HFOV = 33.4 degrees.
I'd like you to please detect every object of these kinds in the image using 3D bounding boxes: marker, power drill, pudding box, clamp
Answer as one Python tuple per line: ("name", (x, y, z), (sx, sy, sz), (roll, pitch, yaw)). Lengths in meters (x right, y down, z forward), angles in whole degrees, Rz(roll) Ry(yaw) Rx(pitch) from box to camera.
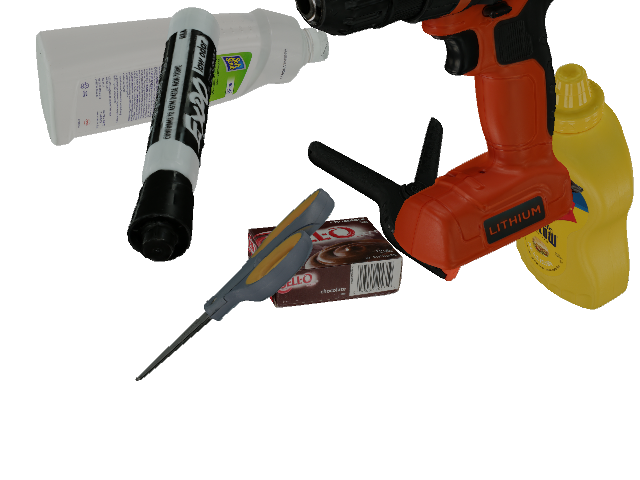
("marker", (-0.047, -0.038, 0.350), (0.020, 0.020, 0.121), (0, 43, 0))
("power drill", (0.073, -0.081, 0.552), (0.184, 0.188, 0.057), (-22, 37, -25))
("pudding box", (0.002, 0.017, 0.910), (0.113, 0.039, 0.090), (-4, 26, -17))
("clamp", (0.086, -0.045, 1.137), (0.164, 0.210, 0.036), (-8, -36, -17))

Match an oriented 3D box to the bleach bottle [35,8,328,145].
("bleach bottle", (-0.116, -0.150, 0.933), (0.250, 0.068, 0.103), (-11, -30, -18))

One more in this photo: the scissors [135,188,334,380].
("scissors", (-0.063, 0.045, 0.707), (0.016, 0.202, 0.096), (41, 13, -13))

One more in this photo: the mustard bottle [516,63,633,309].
("mustard bottle", (0.168, -0.042, 0.719), (0.058, 0.191, 0.096), (-28, 51, -12))
